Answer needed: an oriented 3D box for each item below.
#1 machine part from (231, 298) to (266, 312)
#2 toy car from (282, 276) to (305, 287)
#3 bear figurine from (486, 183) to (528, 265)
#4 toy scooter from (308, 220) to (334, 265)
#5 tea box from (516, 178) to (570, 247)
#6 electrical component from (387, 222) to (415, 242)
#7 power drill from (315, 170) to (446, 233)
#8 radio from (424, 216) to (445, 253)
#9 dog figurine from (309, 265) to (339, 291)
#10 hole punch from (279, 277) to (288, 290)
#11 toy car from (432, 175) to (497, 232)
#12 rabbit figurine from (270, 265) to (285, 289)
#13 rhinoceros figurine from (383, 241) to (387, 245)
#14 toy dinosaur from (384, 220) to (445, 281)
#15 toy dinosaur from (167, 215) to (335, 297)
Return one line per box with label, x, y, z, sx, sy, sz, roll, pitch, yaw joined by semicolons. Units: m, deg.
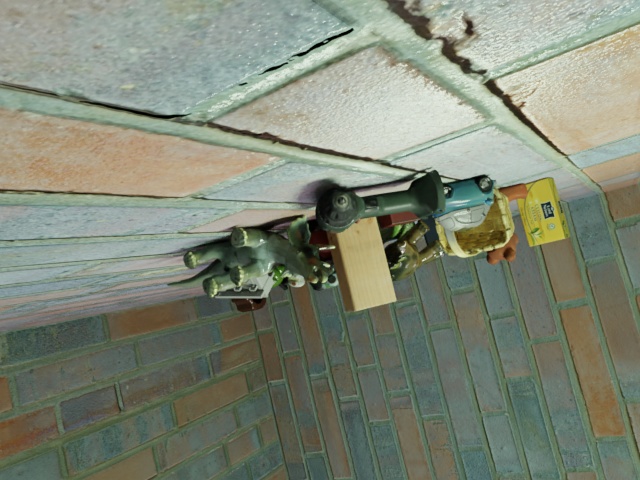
machine part;-0.210;0.121;1.529;0.056;0.179;0.179;-14;175;14
toy car;-0.053;0.060;1.230;0.056;0.073;0.202;8;-176;-3
bear figurine;0.493;-0.039;1.434;0.132;0.196;0.120;-13;172;-19
toy scooter;0.042;0.016;1.198;0.184;0.135;0.075;-9;174;-28
tea box;0.603;-0.075;1.463;0.098;0.169;0.068;-19;172;38
electrical component;0.229;-0.031;1.610;0.115;0.058;0.134;-13;175;17
power drill;0.093;-0.056;0.866;0.207;0.086;0.232;-16;177;-12
radio;0.414;-0.041;1.562;0.230;0.131;0.073;-15;173;11
dog figurine;0.050;0.055;1.363;0.191;0.108;0.219;-39;170;-3
hole punch;-0.153;0.090;1.489;0.092;0.116;0.142;-19;160;7
toy car;0.292;-0.069;1.114;0.162;0.103;0.109;-13;174;-21
rabbit figurine;-0.159;0.067;1.312;0.159;0.121;0.170;1;164;29
rhinoceros figurine;0.106;-0.006;1.472;0.190;0.073;0.112;-12;176;-15
toy dinosaur;0.197;0.047;1.319;0.198;0.105;0.471;-34;168;6
toy dinosaur;-0.146;0.037;1.114;0.192;0.131;0.405;-8;179;-45
